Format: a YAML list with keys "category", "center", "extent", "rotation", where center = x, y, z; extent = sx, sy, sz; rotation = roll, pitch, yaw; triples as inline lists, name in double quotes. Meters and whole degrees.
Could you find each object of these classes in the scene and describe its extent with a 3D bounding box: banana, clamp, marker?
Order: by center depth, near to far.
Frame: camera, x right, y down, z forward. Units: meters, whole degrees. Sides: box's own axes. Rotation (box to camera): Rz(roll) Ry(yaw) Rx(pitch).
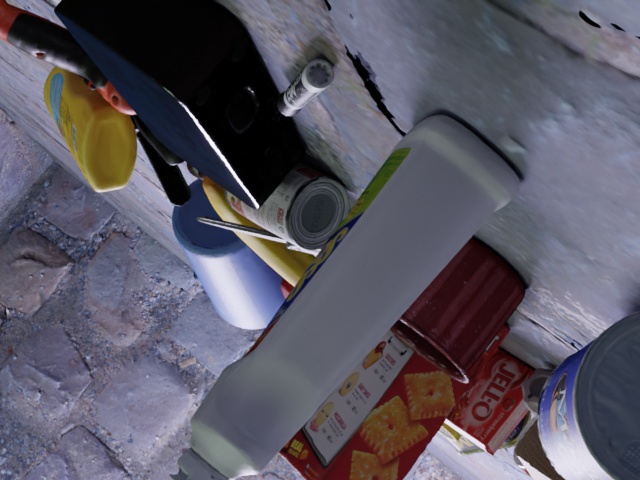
- category: "marker"
  center: [-0.012, -0.100, 0.715]
  extent: [0.020, 0.020, 0.121]
  rotation: [41, 172, -7]
- category: "banana"
  center: [-0.040, 0.004, 1.050]
  extent: [0.197, 0.037, 0.070]
  rotation: [42, 164, -8]
- category: "clamp"
  center: [-0.177, -0.122, 1.088]
  extent: [0.171, 0.039, 0.120]
  rotation: [58, 158, 5]

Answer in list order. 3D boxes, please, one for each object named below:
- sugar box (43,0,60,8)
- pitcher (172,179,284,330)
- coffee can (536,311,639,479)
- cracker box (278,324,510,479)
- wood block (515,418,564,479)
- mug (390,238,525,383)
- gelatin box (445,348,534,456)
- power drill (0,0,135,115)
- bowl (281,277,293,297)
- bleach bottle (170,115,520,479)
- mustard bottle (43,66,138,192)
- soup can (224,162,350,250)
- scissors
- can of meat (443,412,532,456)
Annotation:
- category: "sugar box"
  center: [-0.219, -0.231, 0.840]
  extent: [0.093, 0.048, 0.176]
  rotation: [37, 175, 19]
- category: "pitcher"
  center: [-0.091, 0.014, 1.325]
  extent: [0.145, 0.149, 0.243]
  rotation: [52, 174, 23]
- category: "coffee can"
  center: [0.188, 0.101, 0.625]
  extent: [0.103, 0.102, 0.140]
  rotation: [38, 171, 11]
- category: "cracker box"
  center: [0.059, 0.138, 0.979]
  extent: [0.072, 0.213, 0.164]
  rotation: [40, 172, -15]
- category: "wood block"
  center: [0.250, 0.206, 0.929]
  extent: [0.090, 0.091, 0.206]
  rotation: [35, 170, 35]
- category: "mug"
  center: [0.091, 0.043, 0.799]
  extent: [0.093, 0.081, 0.117]
  rotation: [45, 170, -30]
- category: "gelatin box"
  center: [0.161, 0.149, 1.020]
  extent: [0.073, 0.089, 0.030]
  rotation: [32, 166, 39]
- category: "power drill"
  center: [-0.248, -0.188, 0.978]
  extent: [0.187, 0.057, 0.185]
  rotation: [23, -170, -32]
- category: "bowl"
  center: [0.003, 0.075, 1.222]
  extent: [0.162, 0.055, 0.162]
  rotation: [53, 170, 14]
- category: "bleach bottle"
  center: [0.006, 0.046, 0.613]
  extent: [0.068, 0.250, 0.103]
  rotation: [40, 171, -5]
- category: "mustard bottle"
  center: [-0.246, -0.134, 1.108]
  extent: [0.192, 0.058, 0.096]
  rotation: [48, 144, 47]
- category: "soup can"
  center: [-0.030, -0.038, 0.943]
  extent: [0.102, 0.068, 0.068]
  rotation: [29, 166, 48]
- category: "scissors"
  center: [-0.006, 0.001, 0.979]
  extent: [0.201, 0.016, 0.096]
  rotation: [17, 165, -18]
- category: "can of meat"
  center: [0.172, 0.191, 1.204]
  extent: [0.102, 0.057, 0.084]
  rotation: [-21, 120, 43]
